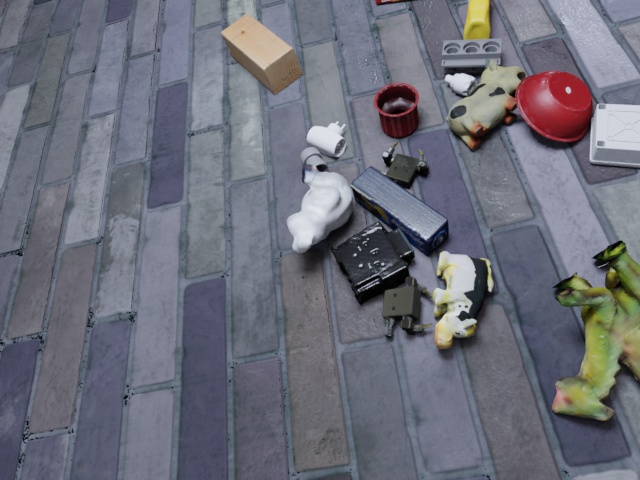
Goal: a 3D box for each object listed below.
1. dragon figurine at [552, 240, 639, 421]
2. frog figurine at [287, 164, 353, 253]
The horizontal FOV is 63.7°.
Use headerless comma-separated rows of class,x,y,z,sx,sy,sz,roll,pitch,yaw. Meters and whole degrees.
dragon figurine,0.506,0.121,0.778,0.411,0.121,0.245,-32,74,-3
frog figurine,0.003,-0.049,0.966,0.122,0.134,0.163,14,41,-9
